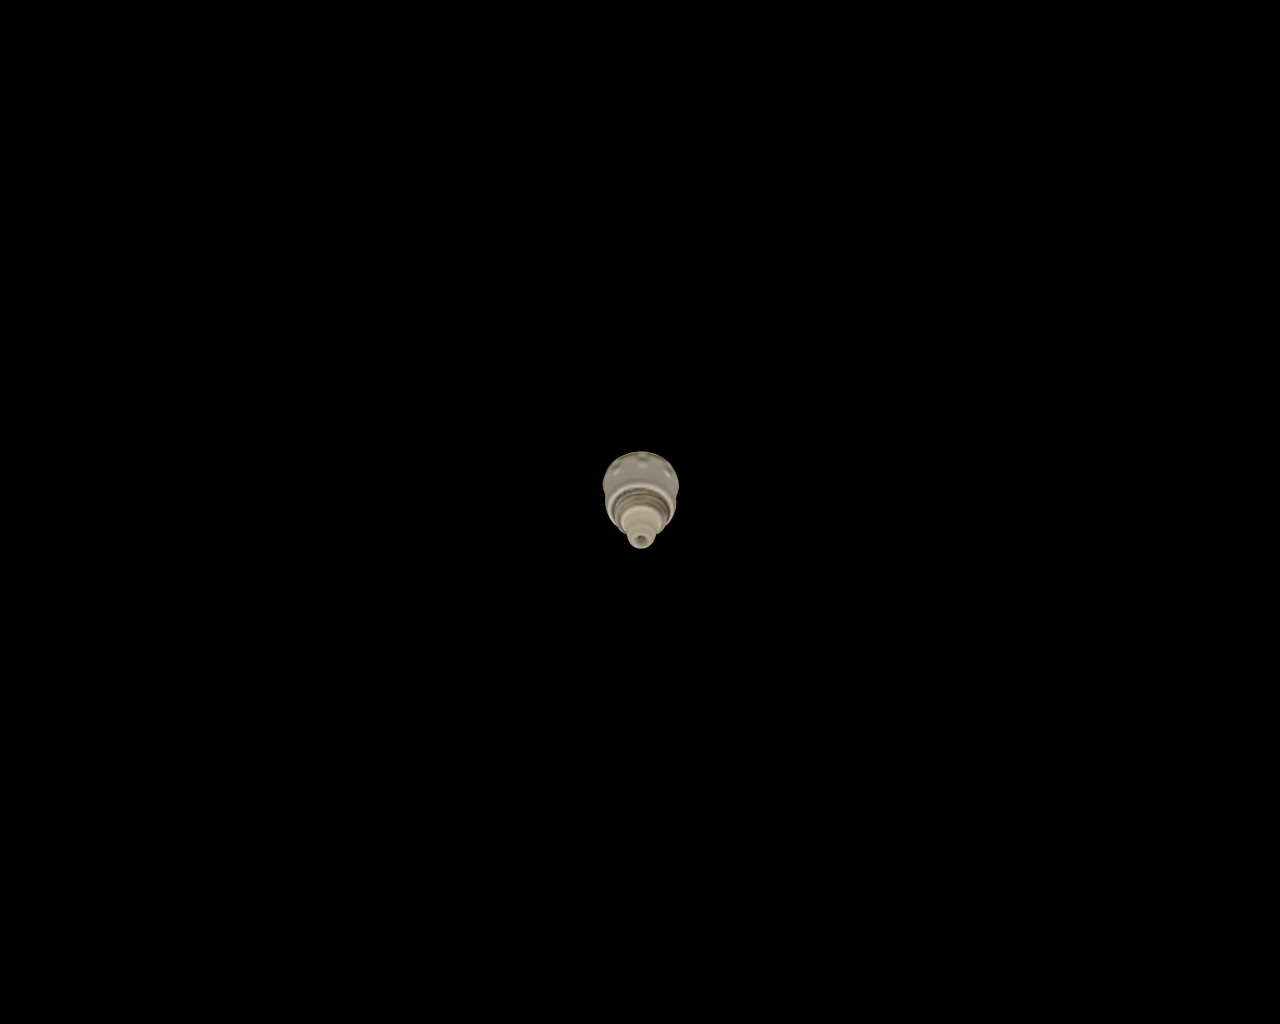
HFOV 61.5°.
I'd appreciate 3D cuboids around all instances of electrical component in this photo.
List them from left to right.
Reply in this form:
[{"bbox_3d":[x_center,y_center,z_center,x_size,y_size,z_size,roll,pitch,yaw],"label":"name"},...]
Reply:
[{"bbox_3d":[0.001,-0.003,0.650,0.048,0.048,0.062,0,41,0],"label":"electrical component"}]
